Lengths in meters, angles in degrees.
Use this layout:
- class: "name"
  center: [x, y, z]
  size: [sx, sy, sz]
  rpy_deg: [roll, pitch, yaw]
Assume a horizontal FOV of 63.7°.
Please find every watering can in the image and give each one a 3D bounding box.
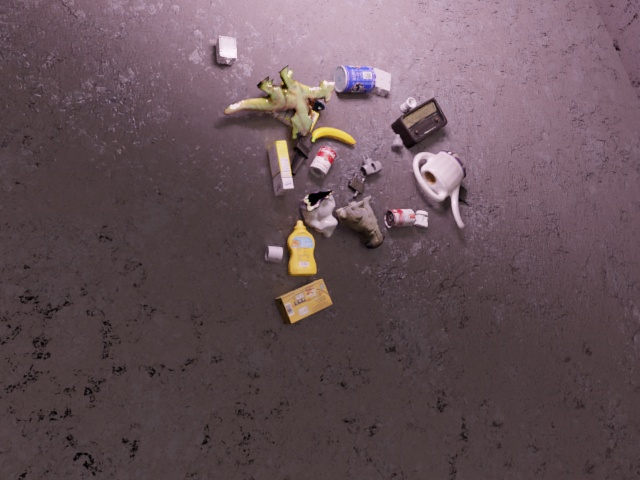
- class: "watering can"
  center: [0.520, -0.228, 2.105]
  size: [0.228, 0.103, 0.347]
  rpy_deg: [-42, 95, -28]

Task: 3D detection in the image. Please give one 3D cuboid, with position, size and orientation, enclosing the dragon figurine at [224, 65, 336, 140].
- class: "dragon figurine"
  center: [-0.118, -0.472, 1.836]
  size: [0.414, 0.122, 0.241]
  rpy_deg: [-39, 101, -16]

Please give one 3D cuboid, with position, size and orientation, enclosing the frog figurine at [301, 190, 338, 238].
- class: "frog figurine"
  center: [0.006, -0.093, 1.852]
  size: [0.140, 0.123, 0.156]
  rpy_deg: [-54, 138, -34]
